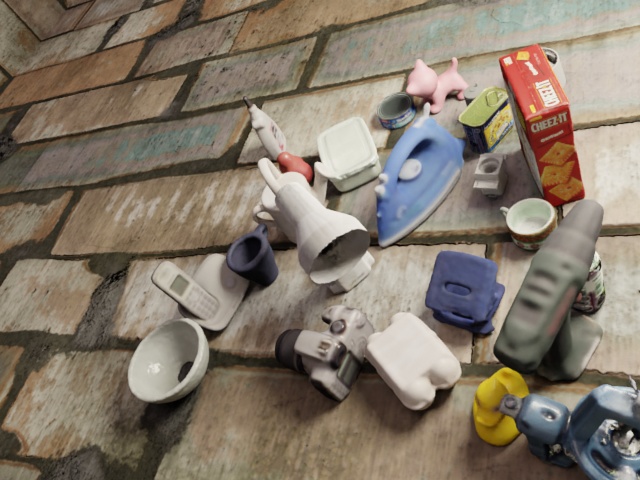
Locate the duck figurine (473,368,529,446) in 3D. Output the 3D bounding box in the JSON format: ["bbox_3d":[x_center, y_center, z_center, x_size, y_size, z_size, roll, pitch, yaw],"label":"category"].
[{"bbox_3d":[0.239,0.215,0.774,0.077,0.086,0.105,11,61,37],"label":"duck figurine"}]

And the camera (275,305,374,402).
[{"bbox_3d":[-0.003,0.171,0.944,0.136,0.101,0.143,8,59,35],"label":"camera"}]

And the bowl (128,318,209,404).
[{"bbox_3d":[-0.268,0.235,1.067,0.167,0.075,0.167,-16,48,19],"label":"bowl"}]

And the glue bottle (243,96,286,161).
[{"bbox_3d":[-0.132,-0.266,1.328,0.037,0.174,0.078,-17,48,18],"label":"glue bottle"}]

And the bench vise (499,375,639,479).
[{"bbox_3d":[0.301,0.217,0.641,0.206,0.220,0.121,-7,51,26],"label":"bench vise"}]

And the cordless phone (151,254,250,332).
[{"bbox_3d":[-0.228,0.076,1.095,0.093,0.186,0.148,6,58,34],"label":"cordless phone"}]

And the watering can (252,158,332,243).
[{"bbox_3d":[-0.058,-0.091,1.125,0.173,0.195,0.100,-43,45,-7],"label":"watering can"}]

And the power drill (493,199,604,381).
[{"bbox_3d":[0.312,0.088,0.749,0.075,0.209,0.230,22,68,41],"label":"power drill"}]

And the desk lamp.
[{"bbox_3d":[0.009,0.004,0.994,0.118,0.214,0.202,-39,45,-3],"label":"desk lamp"}]

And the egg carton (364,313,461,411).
[{"bbox_3d":[0.140,0.182,0.873,0.107,0.070,0.150,-40,45,-4],"label":"egg carton"}]

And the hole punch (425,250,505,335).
[{"bbox_3d":[0.223,0.081,0.891,0.108,0.091,0.101,13,62,37],"label":"hole punch"}]

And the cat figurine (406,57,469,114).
[{"bbox_3d":[0.239,-0.333,1.202,0.127,0.118,0.067,-29,45,7],"label":"cat figurine"}]

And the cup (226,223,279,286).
[{"bbox_3d":[-0.119,0.035,1.128,0.091,0.095,0.118,4,57,33],"label":"cup"}]

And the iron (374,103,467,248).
[{"bbox_3d":[0.161,-0.122,1.058,0.118,0.142,0.258,20,67,40],"label":"iron"}]

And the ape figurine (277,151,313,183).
[{"bbox_3d":[-0.063,-0.160,1.257,0.075,0.092,0.078,13,62,38],"label":"ape figurine"}]
